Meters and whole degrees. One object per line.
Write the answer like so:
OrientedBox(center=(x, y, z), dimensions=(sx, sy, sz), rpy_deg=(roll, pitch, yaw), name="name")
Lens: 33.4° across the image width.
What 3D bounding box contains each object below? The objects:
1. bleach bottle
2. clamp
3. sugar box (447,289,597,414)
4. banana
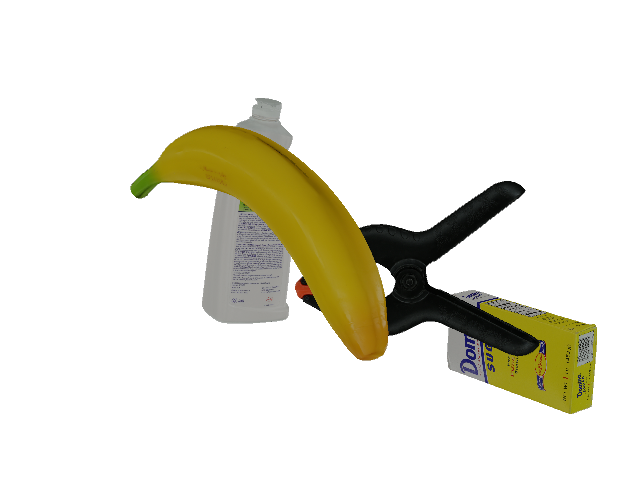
OrientedBox(center=(-0.070, -0.034, 1.200), dimensions=(0.102, 0.251, 0.068), rpy_deg=(-1, 20, -32), name="bleach bottle")
OrientedBox(center=(0.071, 0.035, 0.747), dimensions=(0.171, 0.120, 0.039), rpy_deg=(-14, -2, 14), name="clamp")
OrientedBox(center=(0.217, 0.119, 1.175), dimensions=(0.048, 0.093, 0.177), rpy_deg=(-10, 16, -42), name="sugar box")
OrientedBox(center=(-0.025, -0.014, 0.569), dimensions=(0.198, 0.070, 0.037), rpy_deg=(34, 24, 36), name="banana")
